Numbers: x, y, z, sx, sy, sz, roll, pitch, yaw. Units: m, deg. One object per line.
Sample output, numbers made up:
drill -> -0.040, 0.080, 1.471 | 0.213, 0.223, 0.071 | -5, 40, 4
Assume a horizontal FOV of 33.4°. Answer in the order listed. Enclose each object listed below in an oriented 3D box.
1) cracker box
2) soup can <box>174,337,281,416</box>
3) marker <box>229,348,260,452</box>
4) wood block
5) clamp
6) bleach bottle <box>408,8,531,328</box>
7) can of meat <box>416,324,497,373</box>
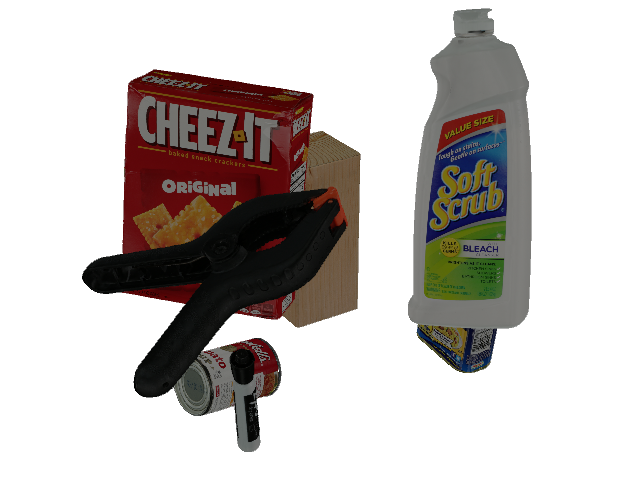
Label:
cracker box -> -0.101, -0.042, 1.017 | 0.164, 0.214, 0.072 | 10, 22, 12
soup can -> -0.103, 0.150, 1.179 | 0.102, 0.068, 0.069 | -10, 7, -44
marker -> -0.058, 0.124, 0.827 | 0.020, 0.020, 0.121 | 0, -43, -1
wood block -> -0.013, -0.013, 1.278 | 0.090, 0.206, 0.090 | -16, 31, -27
clamp -> -0.058, 0.025, 0.651 | 0.171, 0.120, 0.039 | -25, -40, -1
bleach bottle -> 0.118, -0.057, 0.859 | 0.103, 0.251, 0.068 | 2, 15, 20
can of meat -> 0.158, 0.091, 1.221 | 0.057, 0.084, 0.102 | -18, 40, -29
